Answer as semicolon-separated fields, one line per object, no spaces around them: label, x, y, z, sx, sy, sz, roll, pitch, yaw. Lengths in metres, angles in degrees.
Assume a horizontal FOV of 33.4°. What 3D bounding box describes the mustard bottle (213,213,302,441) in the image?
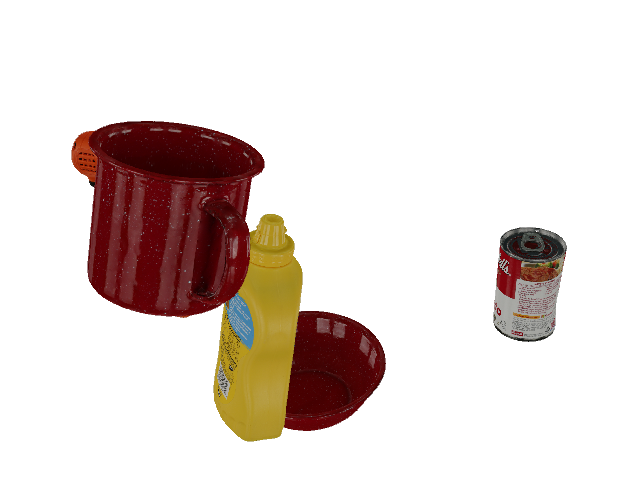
mustard bottle;-0.051;0.065;0.882;0.058;0.192;0.096;-3;32;-19

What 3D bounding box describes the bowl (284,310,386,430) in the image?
bowl;-0.013;0.143;1.096;0.162;0.055;0.162;-2;36;2

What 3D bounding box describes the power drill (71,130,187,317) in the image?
power drill;-0.158;-0.017;1.081;0.185;0.188;0.057;11;30;22

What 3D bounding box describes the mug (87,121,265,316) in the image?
mug;-0.074;-0.007;0.569;0.093;0.081;0.117;-9;29;-40

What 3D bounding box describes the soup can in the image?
soup can;0.219;0.046;1.120;0.068;0.102;0.068;0;30;0
